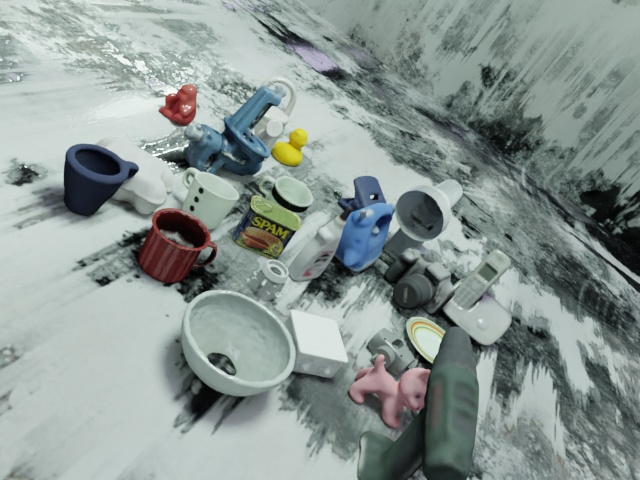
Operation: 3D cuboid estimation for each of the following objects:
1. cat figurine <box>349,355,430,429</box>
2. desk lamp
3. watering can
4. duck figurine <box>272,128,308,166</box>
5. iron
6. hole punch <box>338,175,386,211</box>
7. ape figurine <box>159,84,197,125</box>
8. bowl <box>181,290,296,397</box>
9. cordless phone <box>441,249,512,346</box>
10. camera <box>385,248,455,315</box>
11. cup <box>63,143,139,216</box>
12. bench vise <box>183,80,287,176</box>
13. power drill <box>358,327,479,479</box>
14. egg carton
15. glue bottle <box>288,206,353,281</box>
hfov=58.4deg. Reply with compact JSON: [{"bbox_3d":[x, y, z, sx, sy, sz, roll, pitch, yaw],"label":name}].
[{"bbox_3d":[0.129,0.227,0.896,0.128,0.117,0.067,35,28,-1],"label":"cat figurine"},{"bbox_3d":[0.234,-0.044,1.315,0.118,0.213,0.204,43,29,13],"label":"desk lamp"},{"bbox_3d":[-0.119,-0.282,1.315,0.101,0.194,0.172,4,41,-44],"label":"watering can"},{"bbox_3d":[-0.066,-0.238,1.419,0.077,0.086,0.105,41,29,11],"label":"duck figurine"},{"bbox_3d":[0.106,-0.030,1.233,0.118,0.141,0.259,43,29,14],"label":"iron"},{"bbox_3d":[0.120,-0.096,1.400,0.101,0.091,0.109,48,31,22],"label":"hole punch"},{"bbox_3d":[-0.300,-0.303,1.259,0.076,0.092,0.077,14,35,-34],"label":"ape figurine"},{"bbox_3d":[-0.121,0.153,0.784,0.168,0.074,0.167,26,30,-16],"label":"bowl"},{"bbox_3d":[0.365,0.123,1.235,0.147,0.185,0.094,42,29,11],"label":"cordless phone"},{"bbox_3d":[0.205,0.085,1.209,0.143,0.100,0.137,47,30,20],"label":"camera"},{"bbox_3d":[-0.344,-0.087,0.884,0.091,0.095,0.118,48,31,23],"label":"cup"},{"bbox_3d":[-0.159,-0.217,1.147,0.121,0.219,0.208,42,29,12],"label":"bench vise"},{"bbox_3d":[0.139,0.249,0.777,0.076,0.208,0.229,30,29,-10],"label":"power drill"},{"bbox_3d":[-0.323,-0.111,0.968,0.150,0.069,0.107,28,29,-13],"label":"egg carton"},{"bbox_3d":[0.010,0.004,1.046,0.037,0.173,0.078,48,31,22],"label":"glue bottle"}]
